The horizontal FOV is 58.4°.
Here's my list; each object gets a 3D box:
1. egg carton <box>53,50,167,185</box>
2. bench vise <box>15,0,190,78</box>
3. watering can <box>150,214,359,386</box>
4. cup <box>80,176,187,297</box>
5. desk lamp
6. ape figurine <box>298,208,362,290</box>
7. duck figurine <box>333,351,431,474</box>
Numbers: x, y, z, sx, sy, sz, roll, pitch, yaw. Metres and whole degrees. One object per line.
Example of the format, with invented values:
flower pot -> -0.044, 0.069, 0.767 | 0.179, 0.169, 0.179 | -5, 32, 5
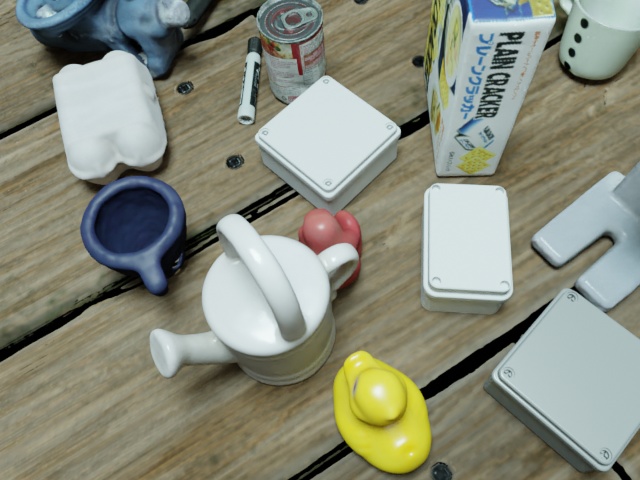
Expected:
egg carton -> -0.226, -0.134, 0.620 | 0.107, 0.069, 0.150 | -20, 65, -6
bench vise -> -0.245, -0.286, 0.610 | 0.207, 0.220, 0.121 | -3, 64, 2
watering can -> -0.046, 0.052, 0.452 | 0.100, 0.194, 0.173 | 32, 71, 17
cup -> -0.156, 0.011, 0.533 | 0.092, 0.095, 0.117 | -25, 66, -8
desk lamp -> 0.308, -0.061, 0.474 | 0.203, 0.214, 0.117 | -37, 68, -13
ape figurine -> 0.005, 0.002, 0.530 | 0.078, 0.092, 0.076 | -19, 65, -5
duck figurine -> 0.051, 0.136, 0.466 | 0.077, 0.086, 0.104 | -29, 66, -10
